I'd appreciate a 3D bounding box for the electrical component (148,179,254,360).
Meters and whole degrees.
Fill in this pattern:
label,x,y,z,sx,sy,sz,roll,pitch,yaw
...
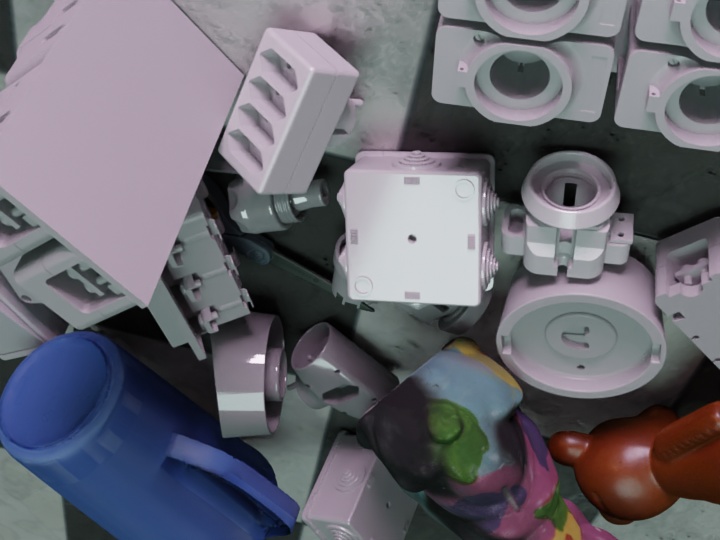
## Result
label,x,y,z,sx,sy,sz,roll,pitch,yaw
electrical component,-0.116,-0.007,0.704,0.063,0.078,0.121,-20,145,-2

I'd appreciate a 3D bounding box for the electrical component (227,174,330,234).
label,x,y,z,sx,sy,sz,roll,pitch,yaw
electrical component,-0.051,-0.047,0.698,0.062,0.043,0.043,-5,135,20

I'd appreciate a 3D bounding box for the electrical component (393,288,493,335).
label,x,y,z,sx,sy,sz,roll,pitch,yaw
electrical component,0.056,0.012,0.733,0.055,0.048,0.066,35,135,-12

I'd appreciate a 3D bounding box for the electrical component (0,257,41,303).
label,x,y,z,sx,sy,sz,roll,pitch,yaw
electrical component,-0.218,-0.032,0.751,0.078,0.057,0.113,-1,137,17

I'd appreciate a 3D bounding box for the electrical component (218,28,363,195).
label,x,y,z,sx,sy,sz,roll,pitch,yaw
electrical component,-0.029,-0.091,0.630,0.076,0.047,0.083,-5,132,-45

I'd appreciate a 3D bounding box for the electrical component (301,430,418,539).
label,x,y,z,sx,sy,sz,roll,pitch,yaw
electrical component,0.005,0.197,0.916,0.048,0.099,0.099,-1,139,35

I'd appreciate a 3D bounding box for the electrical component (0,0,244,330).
label,x,y,z,sx,sy,sz,roll,pitch,yaw
electrical component,-0.144,-0.073,0.585,0.060,0.186,0.105,-22,127,35

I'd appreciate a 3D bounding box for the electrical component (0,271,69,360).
label,x,y,z,sx,sy,sz,roll,pitch,yaw
electrical component,-0.268,0.029,0.832,0.062,0.061,0.096,-13,132,28

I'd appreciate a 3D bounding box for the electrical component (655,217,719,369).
label,x,y,z,sx,sy,sz,roll,pitch,yaw
electrical component,0.230,0.014,0.676,0.050,0.055,0.089,-27,125,37

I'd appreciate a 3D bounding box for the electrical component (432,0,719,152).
label,x,y,z,sx,sy,sz,roll,pitch,yaw
electrical component,0.134,-0.126,0.542,0.186,0.060,0.105,8,139,7

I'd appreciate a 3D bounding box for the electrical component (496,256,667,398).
label,x,y,z,sx,sy,sz,roll,pitch,yaw
electrical component,0.147,0.029,0.712,0.108,0.060,0.108,8,139,7

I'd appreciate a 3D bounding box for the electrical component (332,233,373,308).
label,x,y,z,sx,sy,sz,roll,pitch,yaw
electrical component,0.000,0.000,0.740,0.040,0.040,0.046,14,145,0

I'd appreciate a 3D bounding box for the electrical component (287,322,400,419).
label,x,y,z,sx,sy,sz,roll,pitch,yaw
electrical component,-0.023,0.085,0.838,0.079,0.043,0.077,-28,124,38

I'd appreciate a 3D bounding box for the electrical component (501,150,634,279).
label,x,y,z,sx,sy,sz,roll,pitch,yaw
electrical component,0.126,-0.034,0.650,0.078,0.058,0.057,6,142,10

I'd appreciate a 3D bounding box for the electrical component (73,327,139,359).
label,x,y,z,sx,sy,sz,roll,pitch,yaw
electrical component,-0.210,0.065,0.877,0.035,0.035,0.061,-16,129,30

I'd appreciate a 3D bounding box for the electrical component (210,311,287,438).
label,x,y,z,sx,sy,sz,roll,pitch,yaw
electrical component,-0.089,0.077,0.811,0.064,0.099,0.099,1,138,6

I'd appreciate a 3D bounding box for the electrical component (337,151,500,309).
label,x,y,z,sx,sy,sz,roll,pitch,yaw
electrical component,0.036,-0.025,0.665,0.100,0.048,0.099,3,108,13
